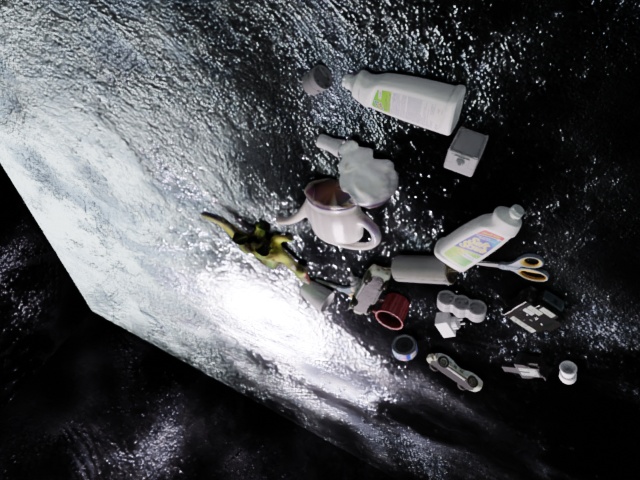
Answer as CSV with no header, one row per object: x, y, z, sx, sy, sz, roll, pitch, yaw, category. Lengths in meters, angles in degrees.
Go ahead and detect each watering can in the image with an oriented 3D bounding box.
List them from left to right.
0.004,-0.072,1.423,0.349,0.106,0.219,16,141,25,watering can

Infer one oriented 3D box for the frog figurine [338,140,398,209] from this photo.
0.110,-0.161,1.221,0.137,0.125,0.156,-15,120,8,frog figurine

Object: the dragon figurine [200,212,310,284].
-0.208,0.035,1.747,0.412,0.124,0.237,25,153,15,dragon figurine
